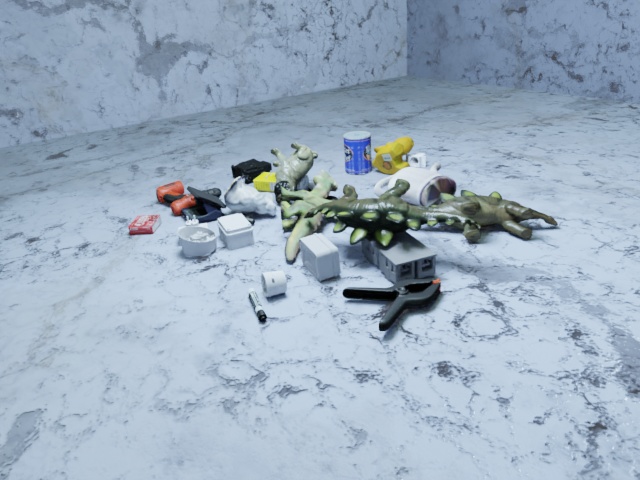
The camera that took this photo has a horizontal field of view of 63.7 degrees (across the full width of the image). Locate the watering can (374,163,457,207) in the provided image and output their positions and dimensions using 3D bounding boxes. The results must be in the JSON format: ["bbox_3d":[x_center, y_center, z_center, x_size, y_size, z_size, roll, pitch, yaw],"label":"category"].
[{"bbox_3d":[0.334,-0.182,1.625,0.351,0.102,0.226,-22,31,-33],"label":"watering can"}]

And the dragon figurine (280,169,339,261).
[{"bbox_3d":[0.004,-0.074,1.471,0.243,0.119,0.420,-1,41,-7],"label":"dragon figurine"}]

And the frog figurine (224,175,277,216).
[{"bbox_3d":[-0.213,-0.117,1.599,0.159,0.123,0.136,42,-9,-1],"label":"frog figurine"}]
